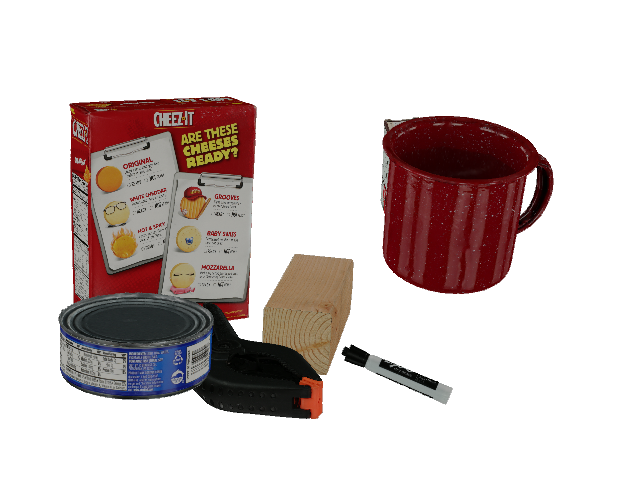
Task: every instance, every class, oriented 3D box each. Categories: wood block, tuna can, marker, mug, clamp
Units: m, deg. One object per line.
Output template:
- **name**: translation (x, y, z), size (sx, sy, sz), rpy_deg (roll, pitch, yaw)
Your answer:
- **wood block**: translation (-0.014, 0.097, 1.473), size (0.091, 0.090, 0.206), rpy_deg (6, 20, 8)
- **tuna can**: translation (-0.103, 0.058, 0.601), size (0.086, 0.034, 0.086), rpy_deg (3, 15, -1)
- **marker**: translation (0.079, 0.139, 1.116), size (0.121, 0.020, 0.020), rpy_deg (23, 4, 10)
- **mug**: translation (0.092, -0.023, 0.660), size (0.117, 0.081, 0.093), rpy_deg (-12, 33, -24)
- **clamp**: translation (-0.077, 0.098, 0.880), size (0.210, 0.036, 0.164), rpy_deg (11, 21, 31)

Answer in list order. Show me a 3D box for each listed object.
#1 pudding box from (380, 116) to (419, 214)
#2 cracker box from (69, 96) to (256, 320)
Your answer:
- **pudding box**: translation (0.081, -0.050, 0.976), size (0.039, 0.090, 0.113), rpy_deg (-3, 31, -5)
- **cracker box**: translation (-0.150, -0.025, 1.010), size (0.163, 0.214, 0.072), rpy_deg (-7, 18, -29)
